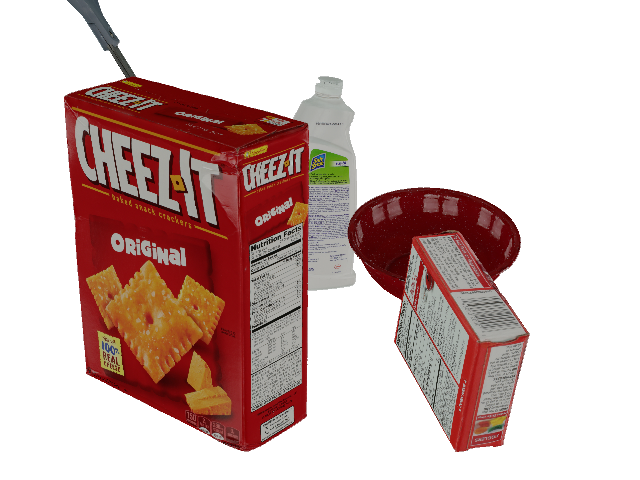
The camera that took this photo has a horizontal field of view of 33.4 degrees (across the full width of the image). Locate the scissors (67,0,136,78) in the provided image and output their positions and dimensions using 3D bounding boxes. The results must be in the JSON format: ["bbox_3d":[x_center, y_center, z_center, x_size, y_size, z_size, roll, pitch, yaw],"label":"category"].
[{"bbox_3d":[-0.190,-0.191,0.936,0.016,0.201,0.096,-28,28,11],"label":"scissors"}]

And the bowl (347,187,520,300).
[{"bbox_3d":[0.105,0.014,1.010,0.162,0.055,0.162,0,36,-1],"label":"bowl"}]

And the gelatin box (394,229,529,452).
[{"bbox_3d":[0.069,0.049,0.540,0.030,0.073,0.089,-6,36,-16],"label":"gelatin box"}]

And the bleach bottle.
[{"bbox_3d":[0.005,-0.068,1.267,0.102,0.251,0.068,-4,22,-29],"label":"bleach bottle"}]

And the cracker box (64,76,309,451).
[{"bbox_3d":[-0.090,0.014,0.712,0.164,0.214,0.071,19,30,35],"label":"cracker box"}]
